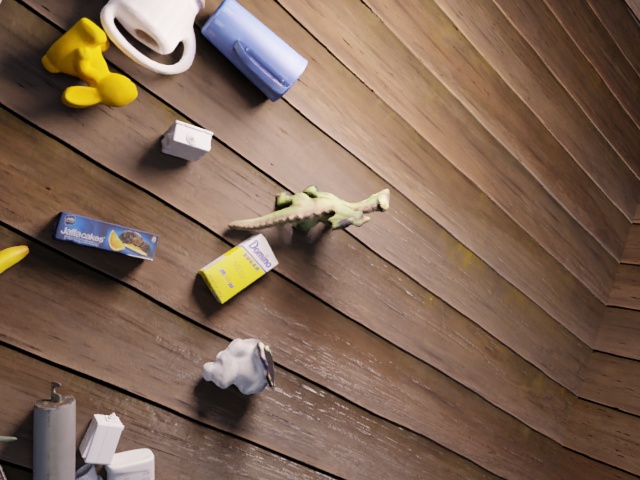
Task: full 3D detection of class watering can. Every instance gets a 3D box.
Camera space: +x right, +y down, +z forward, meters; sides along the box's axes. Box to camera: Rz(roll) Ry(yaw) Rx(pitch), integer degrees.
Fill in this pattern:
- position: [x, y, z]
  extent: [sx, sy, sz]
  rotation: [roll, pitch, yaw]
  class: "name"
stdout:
- position: [-0.389, -0.516, 1.090]
  extent: [0.342, 0.104, 0.227]
  rotation: [40, 69, -37]
  class: "watering can"

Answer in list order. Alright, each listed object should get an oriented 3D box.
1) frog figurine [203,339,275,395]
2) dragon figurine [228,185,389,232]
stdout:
- position: [-0.195, 0.309, 1.238]
  extent: [0.159, 0.125, 0.135]
  rotation: [-14, 111, 5]
  class: "frog figurine"
- position: [0.004, -0.064, 1.271]
  extent: [0.414, 0.243, 0.121]
  rotation: [-19, 106, -33]
  class: "dragon figurine"
